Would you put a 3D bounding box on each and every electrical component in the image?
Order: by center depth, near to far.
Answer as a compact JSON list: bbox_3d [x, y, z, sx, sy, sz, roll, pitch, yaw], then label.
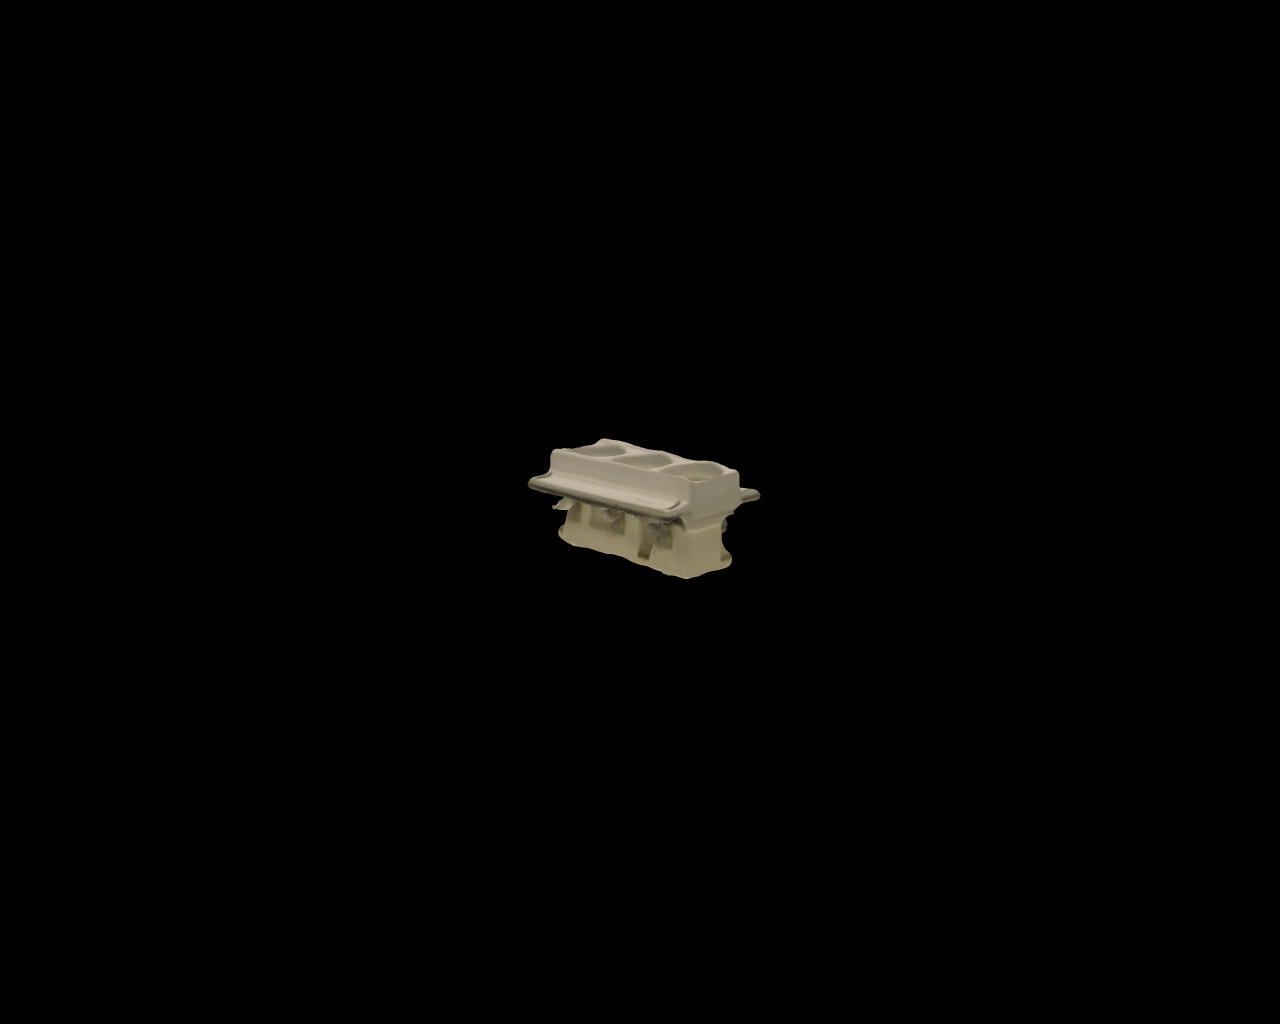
[{"bbox_3d":[0.001,-0.003,0.650,0.079,0.063,0.121,-14,20,-42],"label":"electrical component"}]
